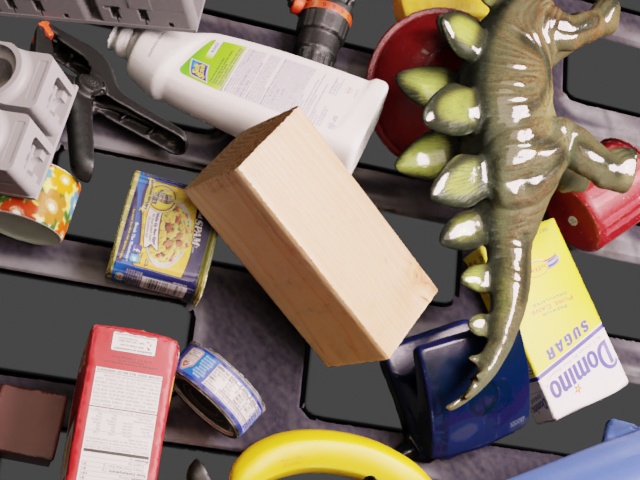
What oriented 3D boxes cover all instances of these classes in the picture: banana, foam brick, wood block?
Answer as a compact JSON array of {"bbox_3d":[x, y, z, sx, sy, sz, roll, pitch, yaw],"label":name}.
[{"bbox_3d":[0.005,0.198,0.922,0.197,0.037,0.069,0,72,-17],"label":"banana"},{"bbox_3d":[-0.232,0.147,0.843,0.053,0.078,0.051,14,72,-13],"label":"foam brick"},{"bbox_3d":[-0.006,0.001,0.913,0.206,0.090,0.090,52,54,-17],"label":"wood block"}]

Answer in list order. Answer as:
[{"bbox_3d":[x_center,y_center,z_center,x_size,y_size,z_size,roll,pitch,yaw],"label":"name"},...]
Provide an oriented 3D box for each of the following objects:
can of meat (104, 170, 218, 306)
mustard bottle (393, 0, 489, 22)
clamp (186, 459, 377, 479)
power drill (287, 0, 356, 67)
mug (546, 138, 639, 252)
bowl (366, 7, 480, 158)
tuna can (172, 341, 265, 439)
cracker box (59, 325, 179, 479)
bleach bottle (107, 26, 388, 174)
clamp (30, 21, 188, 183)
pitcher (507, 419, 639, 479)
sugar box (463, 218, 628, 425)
[{"bbox_3d":[-0.134,-0.003,0.930,0.084,0.057,0.102,16,69,-10],"label":"can of meat"},{"bbox_3d":[0.108,-0.306,1.095,0.096,0.058,0.191,-10,77,-13],"label":"mustard bottle"},{"bbox_3d":[-0.030,0.282,0.865,0.164,0.036,0.210,2,87,-18],"label":"clamp"},{"bbox_3d":[-0.054,-0.250,1.031,0.187,0.057,0.184,20,69,-13],"label":"power drill"},{"bbox_3d":[0.269,-0.049,1.058,0.081,0.093,0.117,-33,58,-18],"label":"mug"},{"bbox_3d":[0.127,-0.145,1.025,0.162,0.055,0.162,-2,96,-18],"label":"bowl"},{"bbox_3d":[-0.088,0.126,0.889,0.086,0.086,0.033,44,68,-1],"label":"tuna can"},{"bbox_3d":[-0.161,0.186,0.806,0.072,0.164,0.213,10,71,-12],"label":"cracker box"},{"bbox_3d":[-0.071,-0.144,0.974,0.251,0.068,0.102,24,55,5],"label":"bleach bottle"},{"bbox_3d":[-0.208,-0.120,0.933,0.171,0.039,0.120,43,36,11],"label":"clamp"},{"bbox_3d":[0.213,0.263,0.917,0.242,0.149,0.145,-13,104,-17],"label":"pitcher"},{"bbox_3d":[0.216,0.077,1.021,0.093,0.048,0.176,-21,80,-22],"label":"sugar box"}]
